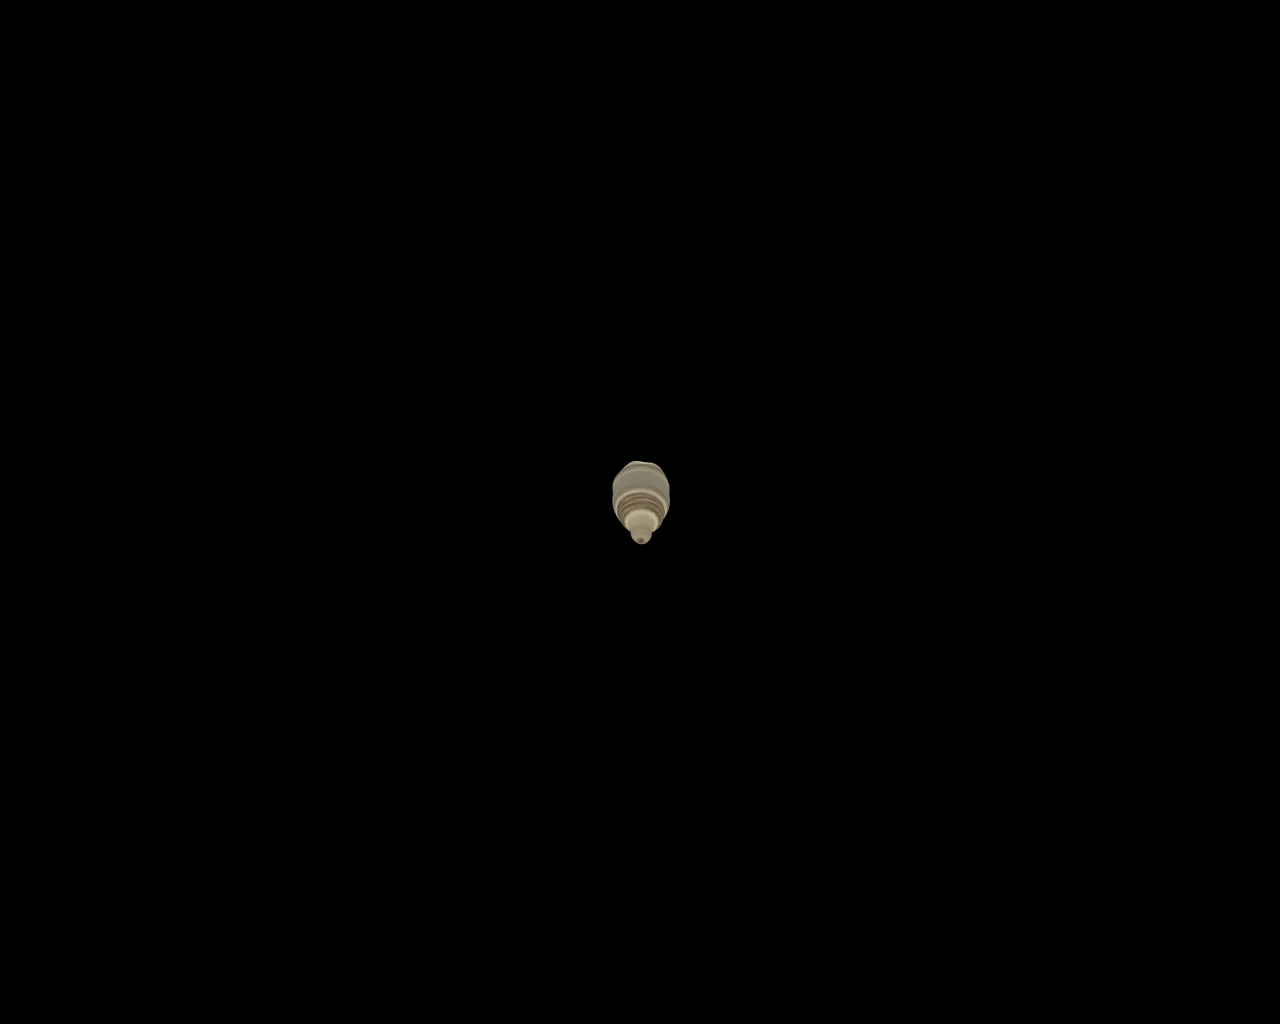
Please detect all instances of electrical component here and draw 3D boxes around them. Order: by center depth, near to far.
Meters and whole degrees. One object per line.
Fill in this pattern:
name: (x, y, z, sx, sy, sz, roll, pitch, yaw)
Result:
electrical component: (0.001, -0.003, 0.650, 0.035, 0.035, 0.061, 0, 41, 0)
